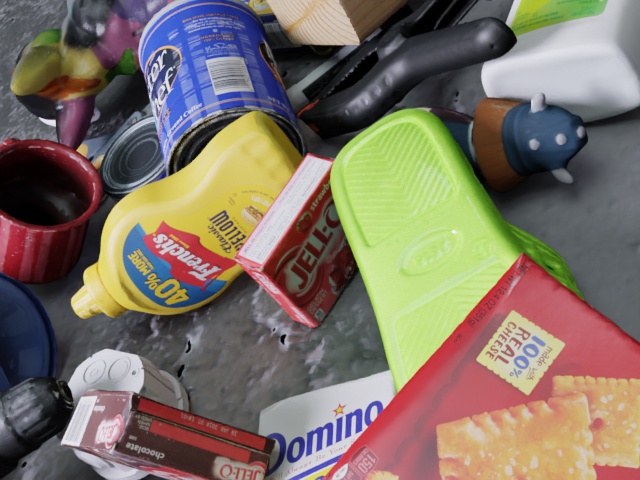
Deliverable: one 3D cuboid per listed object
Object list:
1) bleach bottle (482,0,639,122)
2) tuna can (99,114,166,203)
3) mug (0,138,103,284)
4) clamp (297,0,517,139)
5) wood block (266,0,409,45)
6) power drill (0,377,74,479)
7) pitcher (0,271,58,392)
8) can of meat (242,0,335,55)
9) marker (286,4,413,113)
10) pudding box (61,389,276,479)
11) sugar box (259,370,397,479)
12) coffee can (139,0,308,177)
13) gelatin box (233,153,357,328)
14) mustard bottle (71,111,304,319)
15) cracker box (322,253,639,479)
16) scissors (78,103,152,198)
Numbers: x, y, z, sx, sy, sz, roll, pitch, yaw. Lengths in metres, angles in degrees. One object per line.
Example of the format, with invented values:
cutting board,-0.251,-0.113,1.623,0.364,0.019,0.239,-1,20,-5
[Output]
bleach bottle,0.185,-0.192,0.720,0.103,0.068,0.250,-7,50,36
tuna can,-0.137,-0.062,0.868,0.086,0.033,0.086,-20,47,22
mug,-0.230,-0.028,0.846,0.093,0.082,0.117,-16,60,-33
clamp,0.067,-0.137,0.740,0.210,0.036,0.164,-29,27,44
wood block,0.052,-0.243,0.801,0.206,0.090,0.091,-45,31,-21
power drill,-0.205,0.196,0.648,0.184,0.057,0.188,-33,63,7
pitcher,-0.327,0.103,0.817,0.243,0.145,0.149,-4,42,38
can of meat,-0.021,-0.200,0.880,0.084,0.057,0.102,4,59,40
marker,0.022,-0.142,0.828,0.121,0.020,0.020,-37,43,5
pudding box,-0.090,0.117,0.615,0.114,0.090,0.039,-13,57,63
sugar box,0.010,0.162,0.570,0.093,0.048,0.176,-20,48,23
coffee can,-0.075,-0.103,0.799,0.103,0.102,0.140,-30,48,12
gelatin box,-0.005,0.001,0.691,0.030,0.073,0.089,19,69,43
mustard bottle,-0.092,-0.001,0.739,0.192,0.096,0.058,-32,34,11
cracker box,0.115,0.134,0.452,0.164,0.072,0.214,-48,59,0
scissors,-0.176,-0.099,0.941,0.096,0.016,0.201,18,68,43
